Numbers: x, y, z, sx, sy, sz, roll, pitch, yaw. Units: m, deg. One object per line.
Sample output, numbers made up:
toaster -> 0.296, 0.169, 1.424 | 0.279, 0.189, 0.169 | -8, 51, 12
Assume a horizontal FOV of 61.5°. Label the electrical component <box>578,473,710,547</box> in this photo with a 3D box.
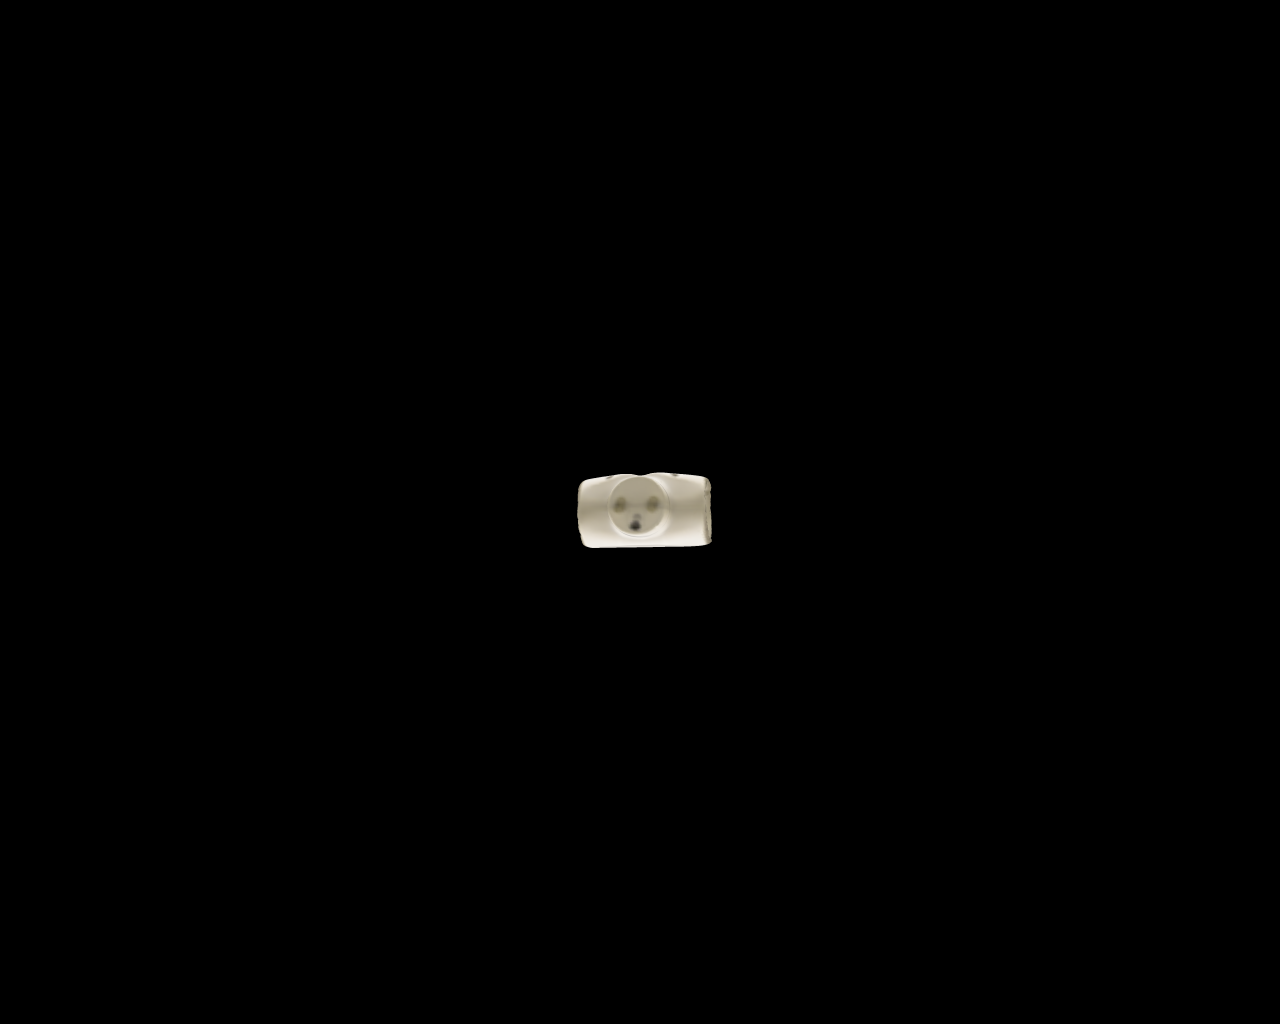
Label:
electrical component -> 0.001, -0.003, 0.650 | 0.077, 0.043, 0.079 | -1, -7, 9
